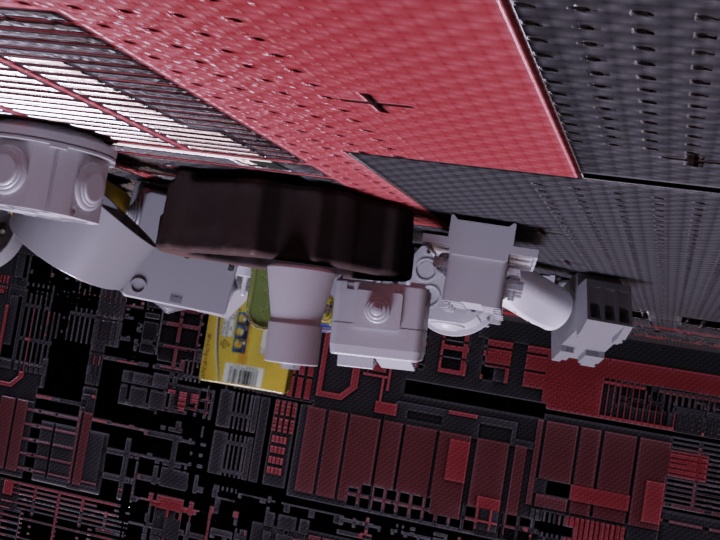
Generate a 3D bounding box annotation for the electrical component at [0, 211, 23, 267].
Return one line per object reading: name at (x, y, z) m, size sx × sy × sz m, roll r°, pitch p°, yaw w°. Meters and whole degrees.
electrical component at (-0.364, -0.046, 1.005) m, size 0.099 × 0.099 × 0.064 m, roll 10°, pitch 171°, yaw -12°

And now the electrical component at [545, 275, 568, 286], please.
electrical component at (0.215, 0.031, 1.138) m, size 0.064 × 0.042 × 0.081 m, roll 7°, pitch 177°, yaw 11°

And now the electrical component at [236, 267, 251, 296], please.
electrical component at (-0.113, -0.012, 1.035) m, size 0.052 × 0.073 × 0.138 m, roll 8°, pitch 176°, yaw 27°

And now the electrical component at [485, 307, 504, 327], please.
electrical component at (0.093, 0.021, 1.131) m, size 0.121 × 0.063 × 0.079 m, roll 9°, pitch 177°, yaw 6°

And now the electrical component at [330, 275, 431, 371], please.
electrical component at (0.015, 0.039, 0.751) m, size 0.062 × 0.061 × 0.096 m, roll 6°, pitch 177°, yaw 6°

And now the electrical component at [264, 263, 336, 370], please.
electrical component at (-0.041, 0.031, 0.685) m, size 0.044 × 0.065 × 0.044 m, roll 6°, pitch 177°, yaw 0°

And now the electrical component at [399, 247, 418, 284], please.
electrical component at (0.064, 0.010, 1.036) m, size 0.062 × 0.061 × 0.096 m, roll 8°, pitch 177°, yaw 22°

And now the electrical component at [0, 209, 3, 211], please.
electrical component at (-0.270, -0.056, 0.705) m, size 0.081 × 0.063 × 0.042 m, roll 7°, pitch -140°, yaw 47°

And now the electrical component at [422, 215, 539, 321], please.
electrical component at (0.087, 0.001, 0.785) m, size 0.079 × 0.063 × 0.121 m, roll 9°, pitch 177°, yaw 8°

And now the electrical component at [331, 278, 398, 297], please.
electrical component at (0.000, 0.000, 0.907) m, size 0.078 × 0.063 × 0.121 m, roll 50°, pitch -177°, yaw 8°

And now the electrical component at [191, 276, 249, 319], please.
electrical component at (-0.160, -0.004, 1.074) m, size 0.100 × 0.099 × 0.048 m, roll 18°, pitch 128°, yaw -44°

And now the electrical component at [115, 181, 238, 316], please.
electrical component at (-0.140, -0.015, 0.842) m, size 0.100 × 0.099 × 0.048 m, roll 13°, pitch -175°, yaw -22°

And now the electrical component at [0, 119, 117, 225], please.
electrical component at (-0.189, -0.058, 0.644) m, size 0.080 × 0.051 × 0.080 m, roll 9°, pitch 177°, yaw 1°

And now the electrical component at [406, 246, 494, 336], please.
electrical component at (0.077, 0.012, 0.882) m, size 0.080 × 0.080 × 0.051 m, roll 9°, pitch 172°, yaw 12°

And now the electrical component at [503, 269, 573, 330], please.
electrical component at (0.151, 0.017, 1.022) m, size 0.077 × 0.043 × 0.079 m, roll 27°, pitch -174°, yaw -34°

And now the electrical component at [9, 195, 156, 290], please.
electrical component at (-0.188, -0.033, 0.738) m, size 0.099 × 0.064 × 0.099 m, roll 33°, pitch -171°, yaw -6°
